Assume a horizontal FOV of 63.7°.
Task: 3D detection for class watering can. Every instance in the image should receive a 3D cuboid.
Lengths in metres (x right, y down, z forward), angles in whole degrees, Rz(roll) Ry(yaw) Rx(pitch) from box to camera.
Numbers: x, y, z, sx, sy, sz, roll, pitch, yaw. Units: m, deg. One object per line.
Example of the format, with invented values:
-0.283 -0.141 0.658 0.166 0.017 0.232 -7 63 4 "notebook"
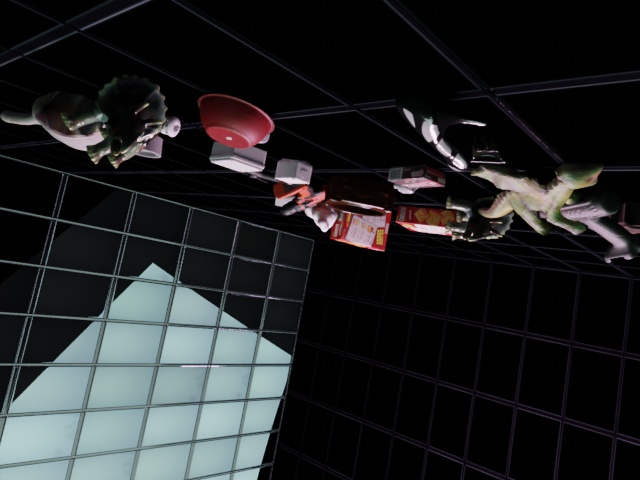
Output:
-0.618 -0.282 1.231 0.347 0.104 0.223 10 174 -8 "watering can"

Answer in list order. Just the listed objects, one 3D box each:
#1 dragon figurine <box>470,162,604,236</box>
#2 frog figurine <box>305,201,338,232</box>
0.442 -0.114 1.150 0.240 0.124 0.409 33 163 -26 "dragon figurine"
0.005 -0.089 1.771 0.121 0.163 0.136 -22 146 30 "frog figurine"
